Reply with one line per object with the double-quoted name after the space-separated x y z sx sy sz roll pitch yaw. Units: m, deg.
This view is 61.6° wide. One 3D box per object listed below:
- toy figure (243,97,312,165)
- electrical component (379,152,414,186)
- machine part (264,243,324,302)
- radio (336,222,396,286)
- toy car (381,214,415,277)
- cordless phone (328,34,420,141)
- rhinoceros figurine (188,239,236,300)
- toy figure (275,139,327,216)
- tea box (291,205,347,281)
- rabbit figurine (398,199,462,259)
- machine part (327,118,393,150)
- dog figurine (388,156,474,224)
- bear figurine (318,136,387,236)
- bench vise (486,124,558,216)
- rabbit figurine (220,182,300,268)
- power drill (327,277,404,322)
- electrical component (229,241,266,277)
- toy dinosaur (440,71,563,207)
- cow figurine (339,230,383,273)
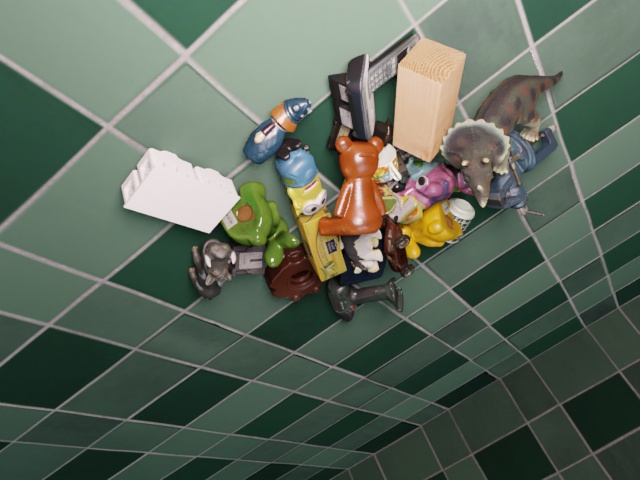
-0.079 -0.206 0.983 0.058 0.064 0.154 41 108 -12 "toy figure"
0.167 -0.159 1.181 0.094 0.063 0.021 -27 145 13 "electrical component"
-0.052 0.083 1.363 0.179 0.056 0.179 -16 142 -13 "machine part"
0.105 0.016 1.363 0.131 0.073 0.229 -13 141 -16 "radio"
0.174 0.018 1.263 0.053 0.089 0.202 -33 148 -6 "toy car"
0.114 -0.288 0.993 0.184 0.089 0.146 -39 146 -15 "cordless phone"
-0.238 0.062 1.178 0.073 0.112 0.190 -3 146 -25 "rhinoceros figurine"
-0.040 -0.128 1.087 0.082 0.089 0.180 -24 136 2 "toy figure"
-0.002 -0.004 1.213 0.068 0.098 0.169 -22 125 -8 "tea box"
0.249 -0.016 1.352 0.173 0.162 0.121 -16 110 37 "rabbit figurine"
0.083 -0.216 1.088 0.139 0.039 0.084 -6 132 -22 "machine part"
0.274 -0.120 1.265 0.219 0.109 0.191 1 132 -36 "dog figurine"
0.065 -0.107 1.087 0.120 0.195 0.132 -9 -177 -29 "bear figurine"
0.478 -0.182 1.261 0.240 0.223 0.129 -36 -173 -14 "bench vise"
-0.109 -0.029 1.129 0.121 0.159 0.170 -46 156 10 "rabbit figurine"
0.129 0.167 1.520 0.207 0.086 0.231 -2 147 23 "power drill"
-0.144 0.039 1.203 0.119 0.048 0.074 1 107 -23 "electrical component"
0.380 -0.254 1.100 0.405 0.131 0.192 -55 156 -9 "toy dinosaur"
0.093 0.025 1.248 0.098 0.068 0.167 -15 138 -5 "cow figurine"
